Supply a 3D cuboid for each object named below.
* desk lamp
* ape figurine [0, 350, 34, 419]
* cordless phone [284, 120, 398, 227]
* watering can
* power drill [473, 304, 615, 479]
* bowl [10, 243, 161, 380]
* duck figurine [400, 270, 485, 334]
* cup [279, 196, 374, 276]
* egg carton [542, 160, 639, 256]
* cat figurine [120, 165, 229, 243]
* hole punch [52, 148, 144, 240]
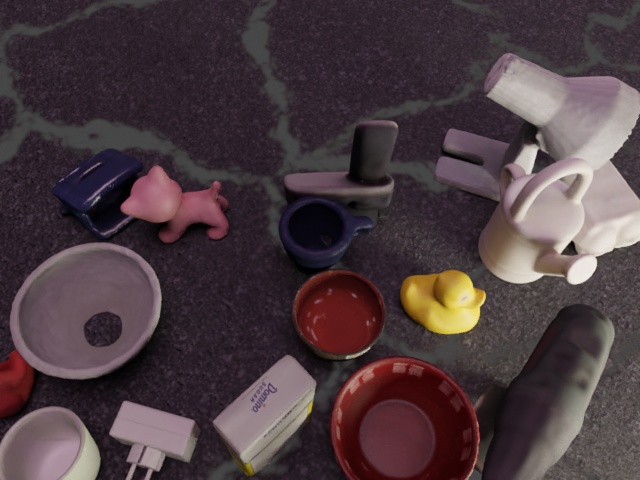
[{"bbox_3d":[0.277,-0.143,0.761,0.203,0.213,0.118,17,60,7],"label":"desk lamp"},{"bbox_3d":[-0.362,0.152,0.627,0.078,0.092,0.076,-14,61,-10],"label":"ape figurine"},{"bbox_3d":[0.027,-0.095,0.737,0.147,0.185,0.094,-4,60,-5],"label":"cordless phone"},{"bbox_3d":[0.275,-0.027,0.704,0.101,0.194,0.172,-35,67,-20],"label":"watering can"},{"bbox_3d":[0.206,0.176,0.575,0.075,0.208,0.230,34,64,16],"label":"power drill"},{"bbox_3d":[-0.266,0.091,0.678,0.167,0.075,0.167,1,60,-2],"label":"bowl"},{"bbox_3d":[0.153,0.066,0.707,0.104,0.086,0.077,19,61,8],"label":"duck figurine"},{"bbox_3d":[0.007,0.003,0.731,0.118,0.095,0.091,-8,61,-7],"label":"cup"},{"bbox_3d":[0.374,-0.050,0.795,0.107,0.069,0.150,-17,62,-12],"label":"egg carton"},{"bbox_3d":[-0.185,-0.051,0.739,0.128,0.118,0.067,-8,60,-7],"label":"cat figurine"},{"bbox_3d":[-0.294,-0.072,0.762,0.101,0.091,0.109,37,65,17],"label":"hole punch"}]
